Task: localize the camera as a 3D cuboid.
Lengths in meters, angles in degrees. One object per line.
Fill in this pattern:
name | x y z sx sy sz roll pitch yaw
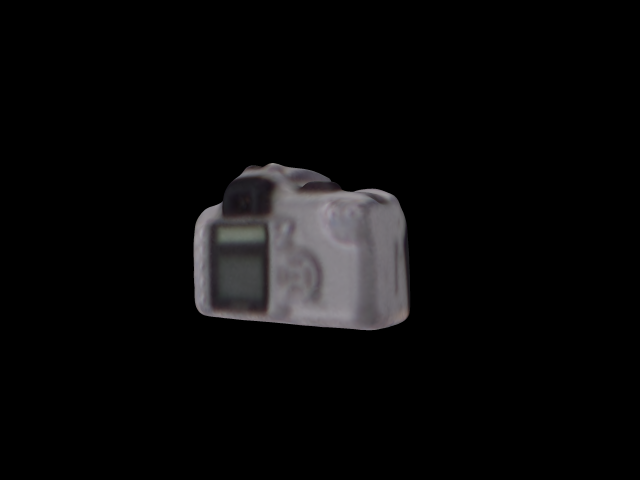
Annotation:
camera | 0.004 0.001 0.400 0.142 0.101 0.137 0 0 32
